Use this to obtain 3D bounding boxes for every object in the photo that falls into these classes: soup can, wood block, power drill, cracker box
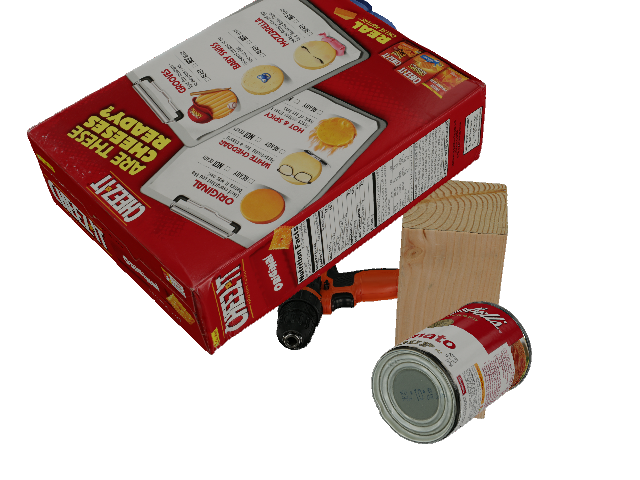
[{"bbox_3d":[0.089,0.088,0.718,0.069,0.068,0.102,0,14,38],"label":"soup can"},{"bbox_3d":[0.117,0.055,0.986,0.091,0.206,0.090,5,33,7],"label":"wood block"},{"bbox_3d":[0.046,0.069,1.237,0.188,0.057,0.184,0,27,7],"label":"power drill"},{"bbox_3d":[-0.034,-0.055,0.631,0.213,0.072,0.164,-36,55,-22],"label":"cracker box"}]

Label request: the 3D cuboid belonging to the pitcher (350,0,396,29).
[{"bbox_3d":[-0.003,-0.180,1.318,0.144,0.243,0.149,-10,29,-28],"label":"pitcher"}]
